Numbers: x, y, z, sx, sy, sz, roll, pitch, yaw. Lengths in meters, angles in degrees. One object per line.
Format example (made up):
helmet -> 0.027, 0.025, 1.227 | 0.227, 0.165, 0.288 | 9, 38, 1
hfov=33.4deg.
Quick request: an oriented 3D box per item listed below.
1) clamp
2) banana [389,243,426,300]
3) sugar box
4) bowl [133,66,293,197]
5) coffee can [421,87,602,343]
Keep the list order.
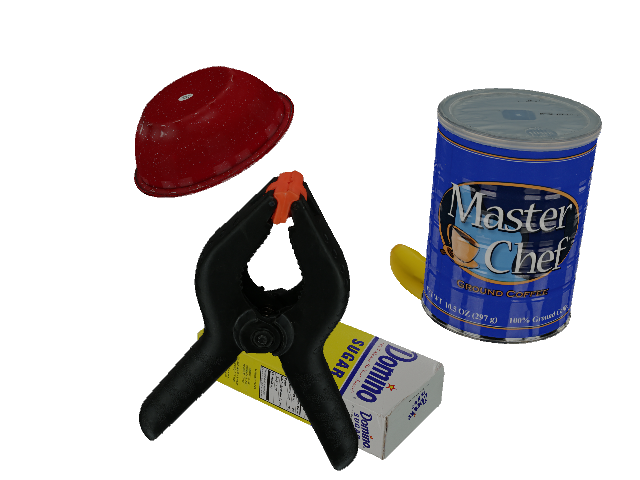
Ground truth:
clamp -> -0.039, 0.047, 0.557 | 0.120, 0.171, 0.039 | -1, 24, -3
banana -> 0.126, 0.048, 1.024 | 0.198, 0.037, 0.069 | 26, 18, 39
sugar box -> -0.001, 0.100, 0.835 | 0.176, 0.048, 0.093 | 17, 29, 29
bowl -> -0.108, -0.109, 0.961 | 0.162, 0.055, 0.162 | -20, 33, 13
coffee can -> 0.123, -0.018, 0.702 | 0.103, 0.140, 0.103 | 2, 25, -1
